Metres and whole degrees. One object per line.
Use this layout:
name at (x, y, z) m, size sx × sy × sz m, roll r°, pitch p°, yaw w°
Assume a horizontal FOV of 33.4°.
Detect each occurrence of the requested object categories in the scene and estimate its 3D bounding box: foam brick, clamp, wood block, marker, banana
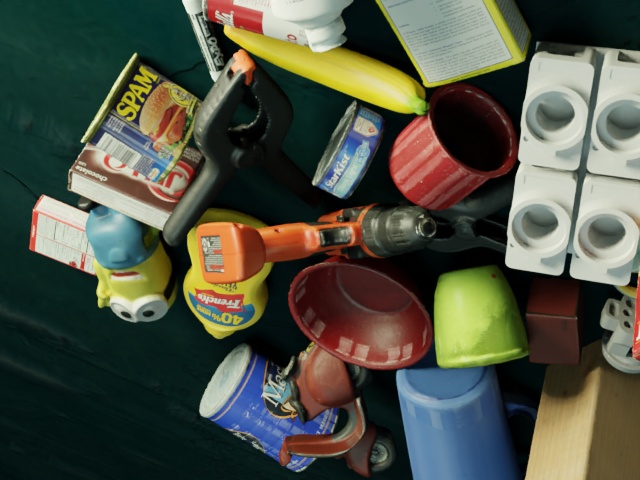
foam brick at (0.240, 0.083, 1.084) m, size 0.053 × 0.051 × 0.078 m, roll 4°, pitch 136°, yaw 18°
clamp at (-0.062, -0.085, 0.996) m, size 0.164 × 0.036 × 0.210 m, roll -12°, pitch 138°, yaw -24°
wood block at (0.277, 0.218, 1.094) m, size 0.090 × 0.206 × 0.090 m, roll 35°, pitch 138°, yaw -15°
clamp at (0.151, -0.013, 1.028) m, size 0.172 × 0.039 × 0.120 m, roll -4°, pitch 127°, yaw 35°
marker at (-0.099, -0.174, 0.977) m, size 0.020 × 0.020 × 0.121 m, roll 2°, pitch 136°, yaw 21°
banana at (0.013, -0.151, 0.921) m, size 0.198 × 0.037 × 0.069 m, roll 23°, pitch -179°, yaw 17°

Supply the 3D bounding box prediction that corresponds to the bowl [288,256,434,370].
bowl at (0.050, 0.066, 1.138) m, size 0.162 × 0.055 × 0.162 m, roll 15°, pitch 137°, yaw 14°

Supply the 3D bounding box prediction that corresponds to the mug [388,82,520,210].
mug at (0.123, -0.078, 0.943) m, size 0.117 × 0.093 × 0.082 m, roll -1°, pitch 156°, yaw -31°

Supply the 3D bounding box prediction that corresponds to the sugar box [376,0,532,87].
sugar box at (0.088, -0.208, 0.840) m, size 0.093 × 0.048 × 0.176 m, roll -12°, pitch 126°, yaw 33°

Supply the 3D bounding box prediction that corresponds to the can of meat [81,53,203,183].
can of meat at (-0.164, -0.113, 1.010) m, size 0.084 × 0.102 × 0.058 m, roll 32°, pitch 137°, yaw -15°

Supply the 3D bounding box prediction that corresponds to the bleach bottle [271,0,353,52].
bleach bottle at (-0.043, -0.257, 0.786) m, size 0.103 × 0.068 × 0.251 m, roll -8°, pitch 118°, yaw 29°

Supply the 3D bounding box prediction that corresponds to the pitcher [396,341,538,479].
pitcher at (0.169, 0.223, 1.221) m, size 0.145 × 0.149 × 0.243 m, roll 17°, pitch 139°, yaw 34°

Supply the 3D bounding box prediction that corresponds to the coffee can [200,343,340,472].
coffee can at (-0.061, 0.205, 1.306) m, size 0.140 × 0.102 × 0.103 m, roll 34°, pitch 138°, yaw -14°

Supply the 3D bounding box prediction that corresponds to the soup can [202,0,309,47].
soup can at (-0.038, -0.202, 0.883) m, size 0.102 × 0.068 × 0.068 m, roll 16°, pitch 139°, yaw 6°

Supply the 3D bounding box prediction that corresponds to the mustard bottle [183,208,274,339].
mustard bottle at (-0.104, 0.049, 1.191) m, size 0.096 × 0.058 × 0.192 m, roll 17°, pitch 140°, yaw 3°

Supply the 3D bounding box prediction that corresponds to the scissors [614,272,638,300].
scissors at (0.365, 0.064, 1.036) m, size 0.201 × 0.016 × 0.096 m, roll 41°, pitch 138°, yaw -21°

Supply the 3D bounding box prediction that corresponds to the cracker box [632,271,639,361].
cracker box at (0.343, 0.041, 0.869) m, size 0.164 × 0.213 × 0.072 m, roll 31°, pitch 138°, yaw -10°

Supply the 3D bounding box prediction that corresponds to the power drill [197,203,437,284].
power drill at (-0.007, 0.001, 0.990) m, size 0.187 × 0.057 × 0.185 m, roll -7°, pitch 180°, yaw -28°

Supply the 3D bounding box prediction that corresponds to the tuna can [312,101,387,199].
tuna can at (0.027, -0.081, 0.972) m, size 0.033 × 0.086 × 0.086 m, roll 26°, pitch 139°, yaw -8°

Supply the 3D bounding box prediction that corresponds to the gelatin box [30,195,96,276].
gelatin box at (-0.288, -0.005, 1.234) m, size 0.089 × 0.030 × 0.073 m, roll 22°, pitch 138°, yaw 0°

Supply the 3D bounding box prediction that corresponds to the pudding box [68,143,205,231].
pudding box at (-0.183, -0.068, 1.073) m, size 0.113 × 0.090 × 0.039 m, roll 22°, pitch 140°, yaw 1°
